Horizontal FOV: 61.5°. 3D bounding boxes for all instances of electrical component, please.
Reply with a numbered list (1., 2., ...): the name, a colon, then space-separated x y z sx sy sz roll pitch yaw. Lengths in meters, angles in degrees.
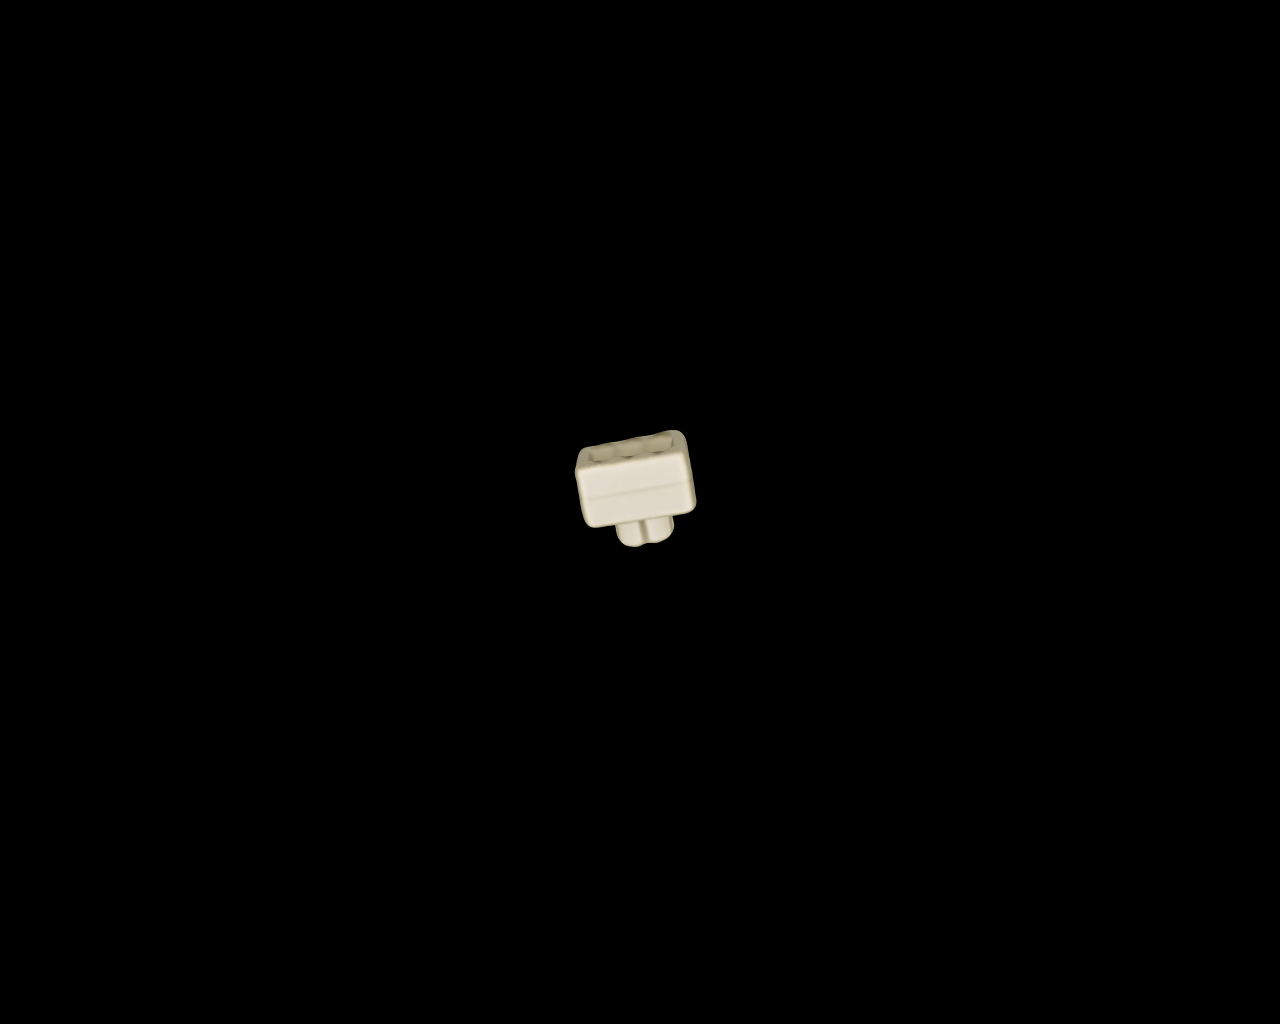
1. electrical component: 0.001 -0.003 0.650 0.066 0.076 0.047 -10 20 3
